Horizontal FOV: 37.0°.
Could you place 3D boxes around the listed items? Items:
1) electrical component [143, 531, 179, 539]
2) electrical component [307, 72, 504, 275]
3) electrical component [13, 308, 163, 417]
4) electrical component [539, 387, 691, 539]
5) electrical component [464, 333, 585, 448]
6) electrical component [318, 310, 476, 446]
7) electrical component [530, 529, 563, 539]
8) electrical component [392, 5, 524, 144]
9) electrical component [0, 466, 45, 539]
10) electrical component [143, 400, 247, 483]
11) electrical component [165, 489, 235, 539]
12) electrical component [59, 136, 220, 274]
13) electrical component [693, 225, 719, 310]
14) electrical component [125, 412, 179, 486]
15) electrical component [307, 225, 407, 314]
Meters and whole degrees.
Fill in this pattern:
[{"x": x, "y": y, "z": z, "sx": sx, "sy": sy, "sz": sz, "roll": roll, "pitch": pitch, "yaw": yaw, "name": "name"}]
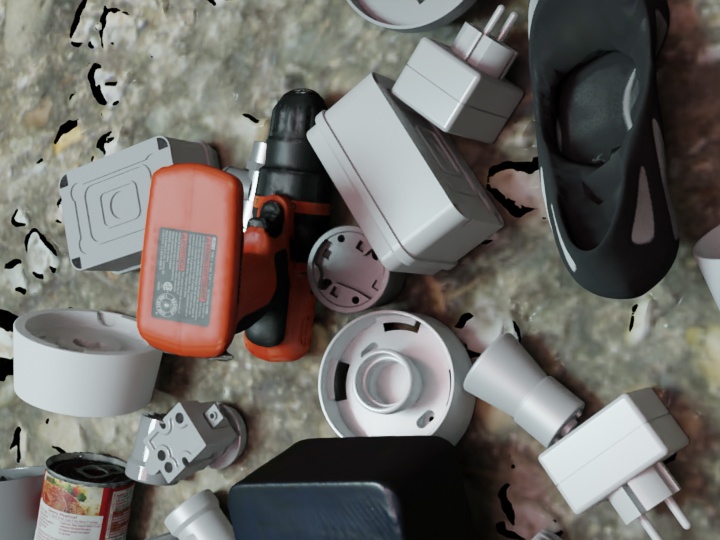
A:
[{"x": -0.143, "y": 0.250, "z": 0.763, "sx": 0.057, "sy": 0.078, "sz": 0.113, "roll": -35, "pitch": 72, "yaw": 29, "name": "electrical component"}, {"x": 0.027, "y": -0.057, "z": 0.663, "sx": 0.057, "sy": 0.078, "sz": 0.113, "roll": -38, "pitch": 71, "yaw": 22, "name": "electrical component"}, {"x": -0.200, "y": 0.073, "z": 0.787, "sx": 0.108, "sy": 0.108, "sz": 0.060, "roll": 18, "pitch": 105, "yaw": 31, "name": "electrical component"}, {"x": 0.153, "y": 0.116, "z": 0.602, "sx": 0.066, "sy": 0.047, "sz": 0.076, "roll": -42, "pitch": 69, "yaw": 24, "name": "electrical component"}, {"x": 0.100, "y": 0.074, "z": 0.639, "sx": 0.065, "sy": 0.044, "sz": 0.044, "roll": 40, "pitch": 109, "yaw": 20, "name": "electrical component"}, {"x": 0.023, "y": 0.074, "z": 0.686, "sx": 0.099, "sy": 0.064, "sz": 0.099, "roll": -4, "pitch": 78, "yaw": 21, "name": "electrical component"}, {"x": 0.104, "y": 0.182, "z": 0.636, "sx": 0.040, "sy": 0.040, "sz": 0.046, "roll": 46, "pitch": 106, "yaw": 24, "name": "electrical component"}, {"x": 0.069, "y": -0.123, "z": 0.646, "sx": 0.047, "sy": 0.066, "sz": 0.076, "roll": 40, "pitch": 109, "yaw": 26, "name": "electrical component"}, {"x": -0.285, "y": 0.179, "z": 0.841, "sx": 0.099, "sy": 0.099, "sz": 0.064, "roll": 8, "pitch": 99, "yaw": 31, "name": "electrical component"}, {"x": -0.113, "y": 0.119, "z": 0.759, "sx": 0.066, "sy": 0.055, "sz": 0.048, "roll": -46, "pitch": 68, "yaw": 23, "name": "electrical component"}, {"x": -0.111, "y": 0.186, "z": 0.768, "sx": 0.040, "sy": 0.040, "sz": 0.046, "roll": -45, "pitch": 74, "yaw": 23, "name": "electrical component"}, {"x": -0.157, "y": -0.046, "z": 0.789, "sx": 0.113, "sy": 0.057, "sz": 0.078, "roll": -16, "pitch": 81, "yaw": 29, "name": "electrical component"}, {"x": 0.221, "y": -0.007, "z": 0.536, "sx": 0.099, "sy": 0.099, "sz": 0.064, "roll": -20, "pitch": 85, "yaw": 30, "name": "electrical component"}, {"x": -0.149, "y": 0.131, "z": 0.792, "sx": 0.040, "sy": 0.040, "sz": 0.046, "roll": 12, "pitch": 91, "yaw": 31, "name": "electrical component"}, {"x": 0.000, "y": 0.000, "z": 0.692, "sx": 0.055, "sy": 0.047, "sz": 0.055, "roll": 0, "pitch": 89, "yaw": 19, "name": "electrical component"}]
